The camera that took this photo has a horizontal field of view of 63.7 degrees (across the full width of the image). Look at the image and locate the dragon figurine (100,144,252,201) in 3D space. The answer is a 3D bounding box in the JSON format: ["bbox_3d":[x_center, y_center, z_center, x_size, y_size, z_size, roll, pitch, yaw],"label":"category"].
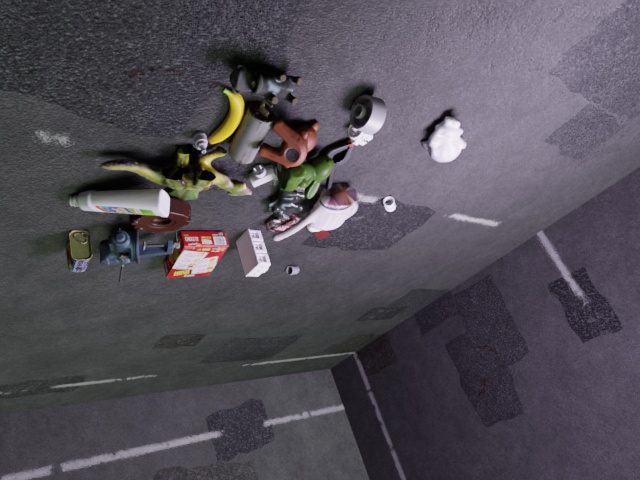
[{"bbox_3d":[-0.391,-0.161,1.451,0.411,0.124,0.238,-1,-24,-20],"label":"dragon figurine"}]

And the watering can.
[{"bbox_3d":[0.006,-0.092,1.837,0.350,0.105,0.219,-18,-25,-30],"label":"watering can"}]

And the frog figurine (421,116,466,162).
[{"bbox_3d":[0.429,-0.334,1.717,0.137,0.125,0.157,10,-25,-17],"label":"frog figurine"}]
